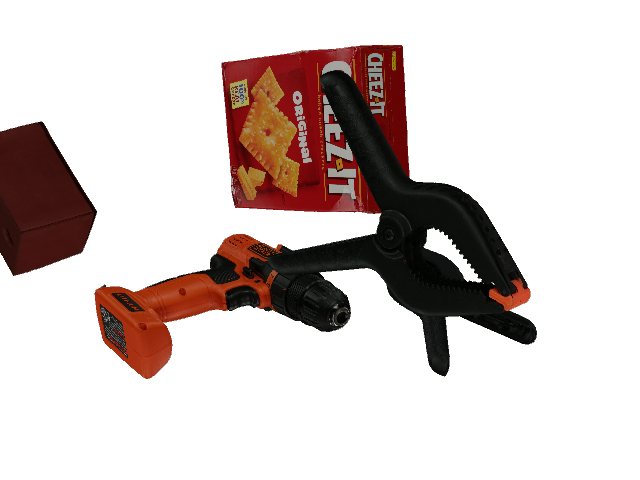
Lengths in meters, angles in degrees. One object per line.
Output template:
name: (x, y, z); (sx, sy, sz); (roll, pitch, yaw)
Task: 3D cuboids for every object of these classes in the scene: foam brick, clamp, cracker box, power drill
foam brick: (-0.188, -0.027, 0.685); (0.051, 0.078, 0.053); (-22, -23, -34)
clamp: (0.127, 0.058, 1.038); (0.120, 0.039, 0.171); (-4, 43, -27)
cracker box: (-0.010, -0.113, 1.109); (0.071, 0.164, 0.214); (-10, 10, -42)
clamp: (0.055, -0.018, 0.748); (0.210, 0.165, 0.036); (25, 26, 33)
power drill: (-0.089, 0.059, 0.944); (0.187, 0.057, 0.185); (-18, 25, -31)
